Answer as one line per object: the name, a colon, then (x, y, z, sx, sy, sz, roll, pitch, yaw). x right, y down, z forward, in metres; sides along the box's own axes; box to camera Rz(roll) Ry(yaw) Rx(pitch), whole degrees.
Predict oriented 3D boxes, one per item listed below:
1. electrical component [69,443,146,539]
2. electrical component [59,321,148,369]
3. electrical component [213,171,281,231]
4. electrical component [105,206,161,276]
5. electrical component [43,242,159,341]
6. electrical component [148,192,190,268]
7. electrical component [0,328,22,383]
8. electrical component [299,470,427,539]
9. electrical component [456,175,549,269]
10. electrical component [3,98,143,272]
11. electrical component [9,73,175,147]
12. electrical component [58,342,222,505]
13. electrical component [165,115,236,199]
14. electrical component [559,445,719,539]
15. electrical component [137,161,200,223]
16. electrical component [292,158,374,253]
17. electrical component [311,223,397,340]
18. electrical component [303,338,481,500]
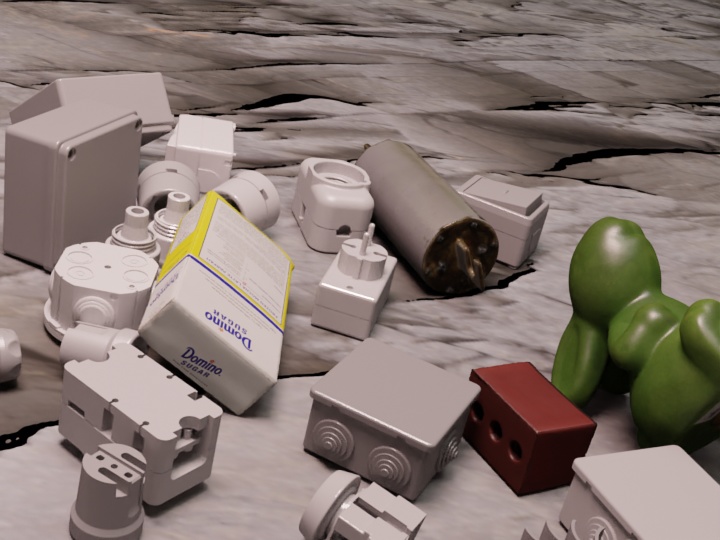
electrical component: (-0.137, 0.124, 0.589, 0.040, 0.046, 0.040, 11, 27, -6)
electrical component: (-0.170, 0.056, 0.714, 0.046, 0.040, 0.040, 13, 26, 12)
electrical component: (-0.105, -0.054, 0.937, 0.055, 0.055, 0.047, 25, 32, 21)
electrical component: (-0.175, -0.018, 0.826, 0.048, 0.062, 0.048, 11, 27, -5)
electrical component: (-0.182, 0.019, 0.764, 0.080, 0.051, 0.080, 11, 27, -6)
electrical component: (-0.149, -0.032, 0.865, 0.043, 0.062, 0.043, 10, 27, -5)
electrical component: (-0.248, 0.056, 0.682, 0.061, 0.035, 0.035, -5, 32, -27)
electrical component: (-0.001, 0.146, 0.611, 0.055, 0.048, 0.066, 32, 31, 17)
electrical component: (0.126, -0.053, 1.033, 0.096, 0.061, 0.062, 23, 29, 18)
electrical component: (-0.227, -0.070, 0.852, 0.056, 0.108, 0.109, 18, 27, 16)
electrical component: (-0.243, -0.136, 0.974, 0.109, 0.056, 0.109, -13, 0, -41)
electrical component: (-0.132, 0.093, 0.639, 0.089, 0.055, 0.050, 29, 31, 29)
electrical component: (-0.151, -0.103, 1.002, 0.061, 0.061, 0.096, 8, 27, -11)
electrical component: (0.184, 0.158, 0.667, 0.100, 0.048, 0.099, -2, 31, -27)
electrical component: (-0.164, -0.058, 0.920, 0.055, 0.055, 0.047, 6, 32, -15)
electrical component: (-0.025, -0.063, 0.986, 0.054, 0.059, 0.095, 3, 29, -19)
electrical component: (0.000, 0.000, 0.857, 0.047, 0.075, 0.083, 17, 27, 6)
electrical component: (0.020, 0.097, 0.709, 0.100, 0.048, 0.100, 23, 28, 18)
